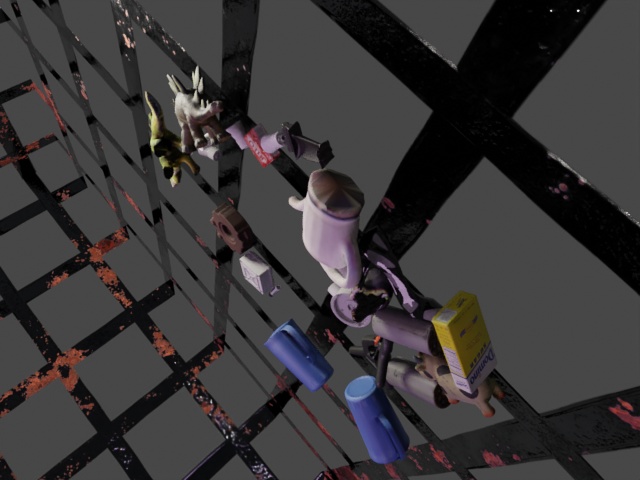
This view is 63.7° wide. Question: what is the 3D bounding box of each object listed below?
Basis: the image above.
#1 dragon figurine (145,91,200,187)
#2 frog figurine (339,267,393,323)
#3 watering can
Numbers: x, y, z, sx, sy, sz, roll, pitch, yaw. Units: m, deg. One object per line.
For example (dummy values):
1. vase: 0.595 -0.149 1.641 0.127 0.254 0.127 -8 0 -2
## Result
1. dragon figurine: -0.509 -0.327 1.653 0.123 0.400 0.246 -30 45 -21
2. frog figurine: 0.098 0.084 1.165 0.122 0.134 0.163 -23 40 11
3. watering can: 0.003 -0.055 1.098 0.104 0.219 0.355 -12 43 -22
